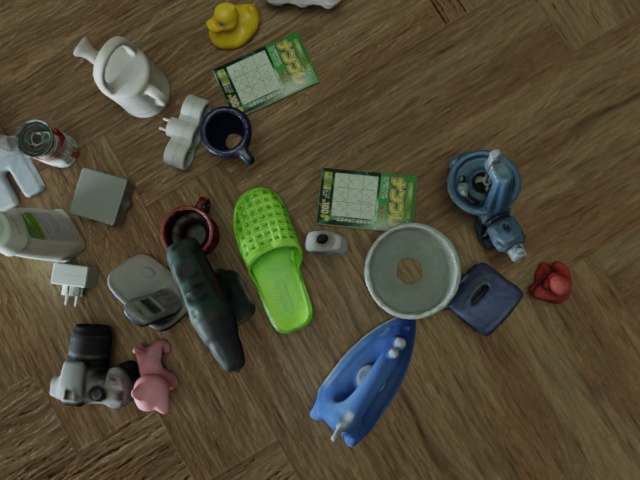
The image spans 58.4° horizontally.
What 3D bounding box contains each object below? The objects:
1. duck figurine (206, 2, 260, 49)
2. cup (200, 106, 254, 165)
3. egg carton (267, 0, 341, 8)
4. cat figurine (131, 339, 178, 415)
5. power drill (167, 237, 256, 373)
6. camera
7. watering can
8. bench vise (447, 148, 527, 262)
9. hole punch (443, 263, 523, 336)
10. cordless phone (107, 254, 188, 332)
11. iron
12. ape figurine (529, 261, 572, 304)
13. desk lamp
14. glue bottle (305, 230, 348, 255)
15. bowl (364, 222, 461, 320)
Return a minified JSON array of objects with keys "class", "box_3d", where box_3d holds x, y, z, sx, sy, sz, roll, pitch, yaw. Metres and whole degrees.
[{"class":"duck figurine","box_3d":[-0.164,-0.410,1.061,0.104,0.086,0.077,-30,85,0]},{"class":"cup","box_3d":[-0.154,-0.177,1.039,0.092,0.095,0.118,-42,85,-1]},{"class":"egg carton","box_3d":[-0.030,-0.488,1.069,0.150,0.069,0.107,3,86,3]},{"class":"cat figurine","box_3d":[-0.298,0.244,1.003,0.067,0.118,0.128,-18,85,2]},{"class":"power drill","box_3d":[-0.172,0.106,0.962,0.075,0.208,0.229,-30,85,1]},{"class":"camera","box_3d":[-0.400,0.222,1.018,0.143,0.101,0.137,5,86,3]},{"class":"watering can","box_3d":[-0.349,-0.293,1.007,0.172,0.194,0.101,10,86,4]},{"class":"bench vise","box_3d":[0.300,-0.072,0.947,0.121,0.220,0.207,-43,85,-1]},{"class":"hole punch","box_3d":[0.280,0.103,0.999,0.101,0.091,0.109,41,89,5]},{"class":"cordless phone","box_3d":[-0.306,0.092,0.981,0.147,0.185,0.094,38,88,5]},{"class":"iron","box_3d":[0.091,0.230,0.974,0.118,0.141,0.258,35,88,5]},{"class":"ape figurine","box_3d":[0.407,0.077,0.994,0.078,0.092,0.076,-30,85,1]},{"class":"desk lamp","box_3d":[-0.615,-0.170,1.001,0.118,0.213,0.203,-32,85,0]},{"class":"glue bottle","box_3d":[0.009,0.003,0.978,0.078,0.173,0.037,5,86,4]},{"class":"bowl","box_3d":[0.161,0.056,1.017,0.167,0.075,0.167,0,86,3]}]
